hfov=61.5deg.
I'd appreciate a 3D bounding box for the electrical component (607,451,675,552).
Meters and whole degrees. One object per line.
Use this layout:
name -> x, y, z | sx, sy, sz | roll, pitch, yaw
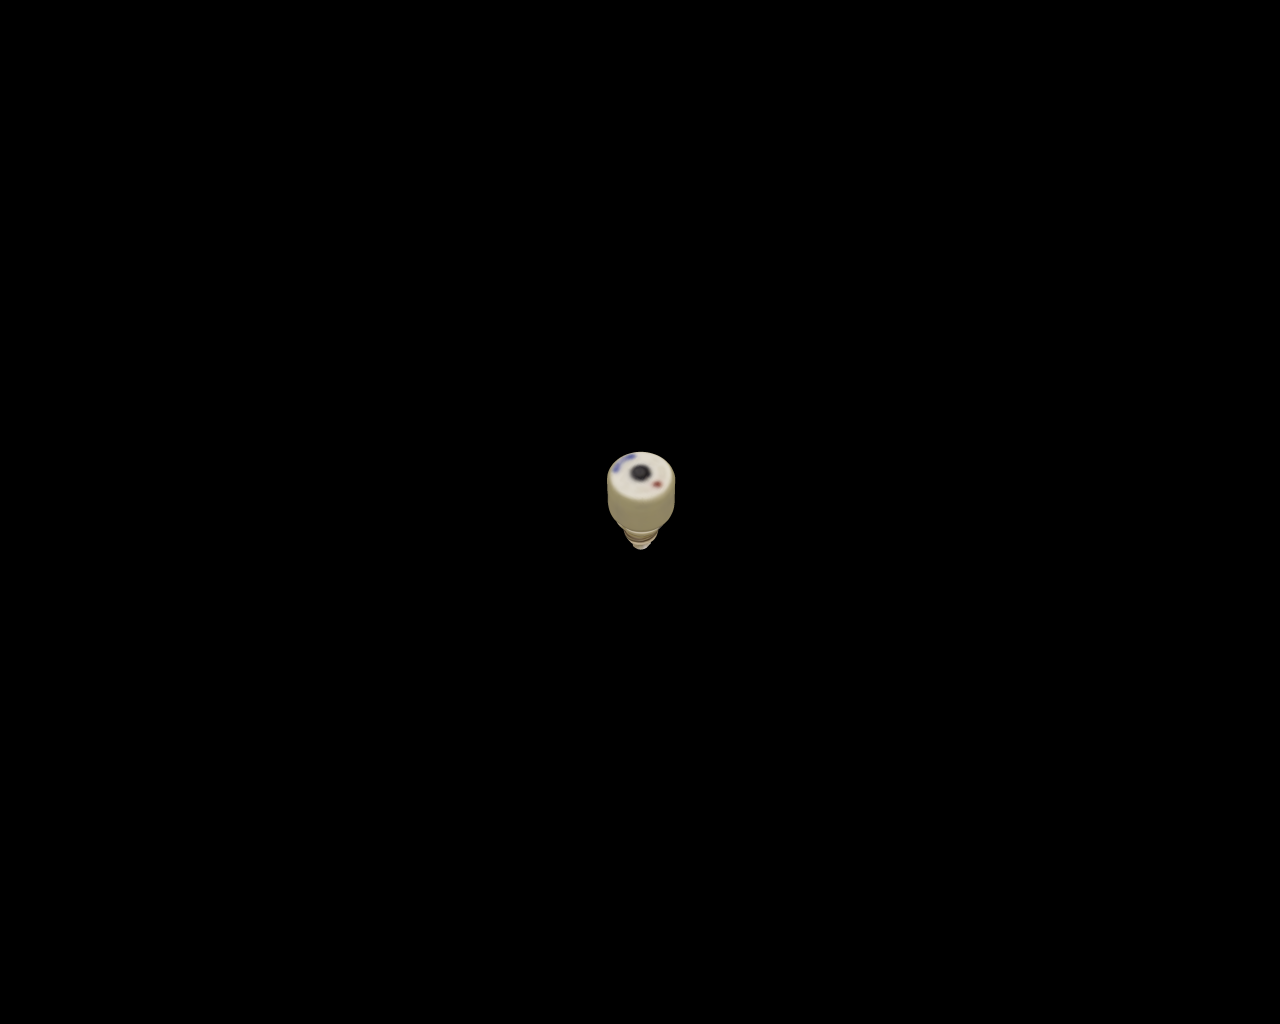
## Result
electrical component -> 0.001, -0.003, 0.650 | 0.040, 0.040, 0.078 | 0, -36, 0
